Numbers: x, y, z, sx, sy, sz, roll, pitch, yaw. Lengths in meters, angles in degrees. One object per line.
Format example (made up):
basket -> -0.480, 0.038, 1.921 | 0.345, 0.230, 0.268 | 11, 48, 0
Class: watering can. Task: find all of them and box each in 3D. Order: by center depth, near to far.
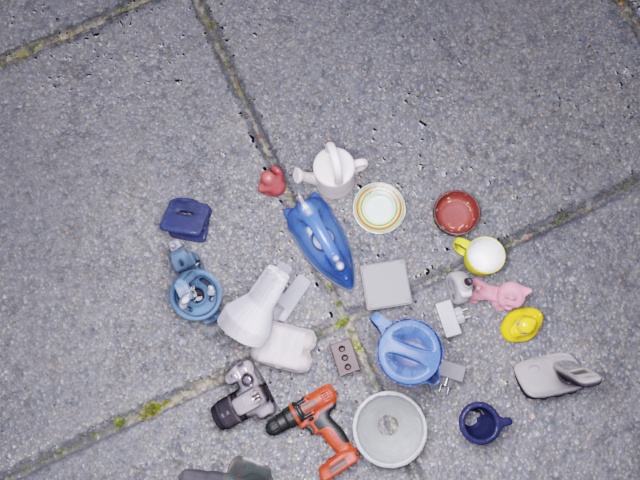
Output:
watering can -> 0.026, -0.165, 1.357 | 0.173, 0.194, 0.101 | -35, 80, -4

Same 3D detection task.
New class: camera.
camera -> -0.188, 0.365, 1.318 | 0.137, 0.101, 0.143 | -29, 80, -3

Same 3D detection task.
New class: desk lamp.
desk lamp -> -0.124, 0.138, 1.299 | 0.118, 0.213, 0.203 | 33, 83, 8

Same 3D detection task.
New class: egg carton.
egg carton -> -0.086, 0.251, 1.350 | 0.150, 0.069, 0.107 | 12, 81, 4

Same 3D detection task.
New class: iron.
iron -> 0.012, 0.005, 1.354 | 0.118, 0.141, 0.258 | -31, 80, -3

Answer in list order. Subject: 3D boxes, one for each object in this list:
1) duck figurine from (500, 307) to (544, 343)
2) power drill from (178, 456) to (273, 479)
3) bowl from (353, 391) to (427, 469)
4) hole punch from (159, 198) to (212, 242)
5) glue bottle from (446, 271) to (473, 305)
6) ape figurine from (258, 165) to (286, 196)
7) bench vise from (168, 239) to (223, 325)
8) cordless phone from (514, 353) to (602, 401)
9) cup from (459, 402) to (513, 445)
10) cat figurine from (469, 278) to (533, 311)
duck figurine -> 0.476, 0.196, 1.330 | 0.104, 0.086, 0.077 | -31, 80, -3
power drill -> -0.175, 0.530, 1.233 | 0.229, 0.208, 0.076 | 18, 81, 5
bowl -> 0.156, 0.428, 1.307 | 0.167, 0.075, 0.167 | 0, 80, 2
hole punch -> -0.328, -0.054, 1.403 | 0.108, 0.091, 0.101 | 9, 80, 4
glue bottle -> 0.325, 0.104, 1.308 | 0.037, 0.173, 0.078 | -12, 79, 1
ape figurine -> -0.122, -0.147, 1.412 | 0.078, 0.092, 0.076 | -35, 80, -4
bench vise -> -0.312, 0.098, 1.310 | 0.121, 0.220, 0.207 | -43, 81, -5
cordless phone -> 0.521, 0.304, 1.259 | 0.147, 0.185, 0.094 | -16, 79, 0
cup -> 0.365, 0.407, 1.292 | 0.117, 0.095, 0.092 | -5, 80, 2
cat figurine -> 0.418, 0.125, 1.329 | 0.127, 0.118, 0.067 | 14, 81, 5
